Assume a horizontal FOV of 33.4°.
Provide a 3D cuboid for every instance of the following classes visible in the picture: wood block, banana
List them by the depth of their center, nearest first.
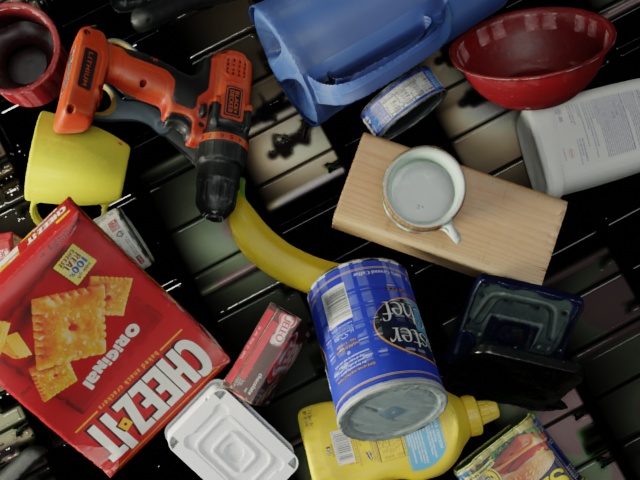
[{"bbox_3d":[0.124,-0.025,1.047,0.206,0.090,0.091,20,84,2],"label":"wood block"},{"bbox_3d":[-0.021,0.014,1.068,0.198,0.037,0.069,34,84,3],"label":"banana"}]

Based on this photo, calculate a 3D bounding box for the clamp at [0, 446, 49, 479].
[{"bbox_3d":[-0.345,0.304,1.030,0.210,0.036,0.164,-16,84,0],"label":"clamp"}]

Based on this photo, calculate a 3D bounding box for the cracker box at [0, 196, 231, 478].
[{"bbox_3d":[-0.214,0.093,0.995,0.164,0.072,0.213,-44,114,-4],"label":"cracker box"}]

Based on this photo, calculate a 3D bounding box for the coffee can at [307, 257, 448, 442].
[{"bbox_3d":[0.052,0.102,0.997,0.103,0.103,0.140,-13,54,-2],"label":"coffee can"}]

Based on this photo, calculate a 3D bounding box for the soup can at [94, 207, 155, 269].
[{"bbox_3d":[-0.223,0.021,1.050,0.102,0.068,0.068,-33,84,-5],"label":"soup can"}]

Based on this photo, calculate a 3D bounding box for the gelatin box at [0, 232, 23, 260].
[{"bbox_3d":[-0.322,0.018,1.039,0.073,0.089,0.030,-10,82,-2],"label":"gelatin box"}]

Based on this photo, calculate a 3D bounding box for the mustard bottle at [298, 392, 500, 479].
[{"bbox_3d":[0.080,0.188,1.036,0.191,0.058,0.096,-15,73,-2],"label":"mustard bottle"}]

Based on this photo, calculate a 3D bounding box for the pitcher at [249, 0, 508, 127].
[{"bbox_3d":[0.066,-0.219,1.048,0.242,0.145,0.149,-30,81,-7],"label":"pitcher"}]

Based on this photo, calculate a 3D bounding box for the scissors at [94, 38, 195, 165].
[{"bbox_3d":[-0.181,-0.113,1.093,0.096,0.016,0.202,-31,84,-2],"label":"scissors"}]

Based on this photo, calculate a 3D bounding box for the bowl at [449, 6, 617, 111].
[{"bbox_3d":[0.211,-0.173,1.057,0.162,0.162,0.055,-15,123,-2],"label":"bowl"}]

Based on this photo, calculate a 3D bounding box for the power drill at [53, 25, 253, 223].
[{"bbox_3d":[-0.157,-0.118,1.033,0.187,0.057,0.184,14,63,-22],"label":"power drill"}]

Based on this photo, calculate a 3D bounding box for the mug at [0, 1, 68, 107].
[{"bbox_3d":[-0.309,-0.184,1.067,0.117,0.081,0.093,14,83,1],"label":"mug"}]

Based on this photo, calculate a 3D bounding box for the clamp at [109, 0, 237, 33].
[{"bbox_3d":[-0.124,-0.246,1.067,0.171,0.120,0.039,-17,123,-5],"label":"clamp"}]

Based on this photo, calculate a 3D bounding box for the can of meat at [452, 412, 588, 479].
[{"bbox_3d":[0.192,0.229,1.034,0.102,0.057,0.084,-36,82,-5],"label":"can of meat"}]

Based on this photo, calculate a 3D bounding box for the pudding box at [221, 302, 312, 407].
[{"bbox_3d":[-0.049,0.111,1.017,0.039,0.113,0.090,31,84,7],"label":"pudding box"}]

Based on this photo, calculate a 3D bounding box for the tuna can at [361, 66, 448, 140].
[{"bbox_3d":[0.083,-0.135,1.062,0.086,0.086,0.034,-35,83,-4],"label":"tuna can"}]

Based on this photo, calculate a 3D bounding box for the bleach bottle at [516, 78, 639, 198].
[{"bbox_3d":[0.332,-0.113,1.074,0.250,0.068,0.102,-13,82,-4],"label":"bleach bottle"}]
